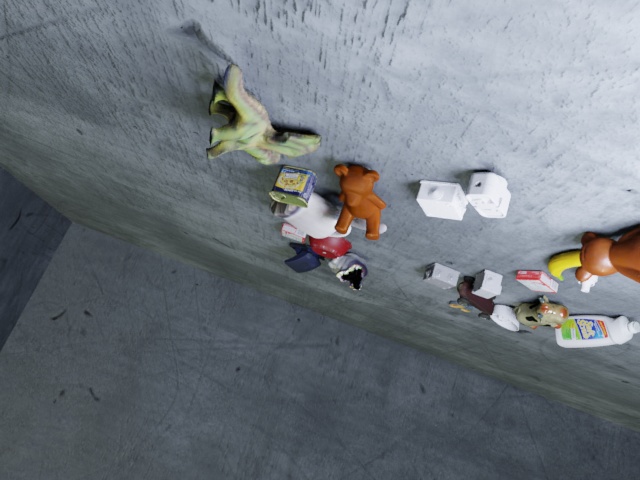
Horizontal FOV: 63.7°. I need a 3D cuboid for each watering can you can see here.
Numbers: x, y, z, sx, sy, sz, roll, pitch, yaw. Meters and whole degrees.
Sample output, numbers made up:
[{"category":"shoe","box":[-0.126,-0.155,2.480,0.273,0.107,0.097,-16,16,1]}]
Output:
[{"category":"watering can","box":[0.004,-0.070,1.396,0.222,0.105,0.346,32,161,-31]}]

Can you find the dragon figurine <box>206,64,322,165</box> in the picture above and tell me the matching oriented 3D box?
[{"category":"dragon figurine","box":[-0.112,-0.237,1.077,0.242,0.123,0.407,7,170,-18]}]

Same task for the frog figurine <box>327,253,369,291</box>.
[{"category":"frog figurine","box":[0.098,0.086,1.845,0.137,0.121,0.162,15,-156,-24]}]
